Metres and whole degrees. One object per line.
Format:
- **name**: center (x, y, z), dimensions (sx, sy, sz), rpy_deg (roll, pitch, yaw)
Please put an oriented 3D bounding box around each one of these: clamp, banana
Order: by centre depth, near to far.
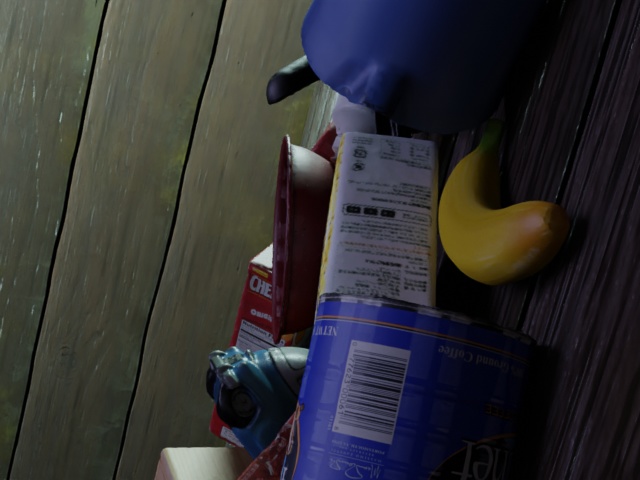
- **banana**: center (0.088, -0.013, 0.556), dimensions (0.198, 0.037, 0.070), rpy_deg (-92, 14, -71)
- **clamp**: center (0.044, -0.119, 0.723), dimensions (0.039, 0.120, 0.171), rpy_deg (-1, 50, 52)

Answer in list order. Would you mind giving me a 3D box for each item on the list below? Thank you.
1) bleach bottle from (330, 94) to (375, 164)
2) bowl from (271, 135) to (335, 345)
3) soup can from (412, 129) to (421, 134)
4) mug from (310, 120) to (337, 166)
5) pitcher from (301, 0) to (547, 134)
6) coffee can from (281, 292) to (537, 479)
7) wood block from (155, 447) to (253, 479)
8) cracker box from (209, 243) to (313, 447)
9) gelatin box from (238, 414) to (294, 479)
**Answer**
- **bleach bottle**: center (0.067, -0.173, 0.815), dimensions (0.102, 0.068, 0.251), rpy_deg (94, -162, -83)
- **bowl**: center (-0.005, 0.001, 0.823), dimensions (0.162, 0.055, 0.162), rpy_deg (-178, 90, -85)
- **soup can**: center (0.070, -0.151, 0.918), dimensions (0.068, 0.068, 0.102), rpy_deg (-90, 15, -69)
- **mug**: center (0.029, -0.058, 0.916), dimensions (0.093, 0.081, 0.117), rpy_deg (-53, 3, 25)
- **pitcher**: center (0.087, -0.193, 0.591), dimensions (0.149, 0.144, 0.243), rpy_deg (63, 147, 32)
- **coffee can**: center (0.034, 0.104, 0.481), dimensions (0.103, 0.102, 0.140), rpy_deg (131, 152, -79)
- **wood block**: center (-0.074, 0.272, 0.892), dimensions (0.206, 0.090, 0.090), rpy_deg (-126, 47, -55)
- **cracker box**: center (-0.032, 0.089, 1.092), dimensions (0.164, 0.072, 0.214), rpy_deg (-42, -28, -56)
- **gelatin box**: center (-0.007, 0.167, 0.750), dimensions (0.089, 0.073, 0.030), rpy_deg (-45, -19, -40)
